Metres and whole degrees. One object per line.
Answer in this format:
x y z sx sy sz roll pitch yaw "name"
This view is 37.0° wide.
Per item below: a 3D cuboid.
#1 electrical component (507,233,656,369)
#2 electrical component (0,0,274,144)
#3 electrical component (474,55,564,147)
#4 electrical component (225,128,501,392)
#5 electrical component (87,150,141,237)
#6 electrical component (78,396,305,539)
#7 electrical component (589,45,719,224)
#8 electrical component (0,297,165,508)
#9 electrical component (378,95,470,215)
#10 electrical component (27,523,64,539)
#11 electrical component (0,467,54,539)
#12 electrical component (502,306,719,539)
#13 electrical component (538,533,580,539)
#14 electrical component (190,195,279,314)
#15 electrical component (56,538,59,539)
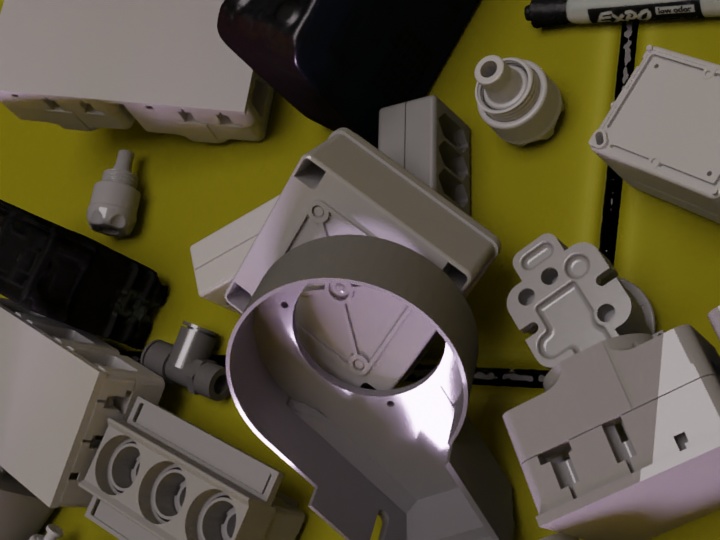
0.114 0.025 0.539 0.058 0.057 0.078 -37 56 16 "electrical component"
-0.151 -0.152 0.743 0.186 0.060 0.105 7 75 11 "electrical component"
0.085 -0.098 0.601 0.043 0.062 0.043 -12 66 29 "electrical component"
0.000 0.000 0.577 0.109 0.056 0.108 37 122 6 "electrical component"
-0.174 -0.057 0.771 0.035 0.035 0.061 -3 68 32 "electrical component"
-0.097 0.134 0.632 0.121 0.063 0.078 20 84 36 "electrical component"
0.168 -0.066 0.540 0.096 0.061 0.061 33 92 45 "electrical component"
-0.203 0.085 0.711 0.150 0.062 0.089 23 94 40 "electrical component"
0.021 -0.049 0.633 0.076 0.047 0.083 -10 67 30 "electrical component"
-0.219 0.201 0.699 0.040 0.040 0.078 34 92 37 "electrical component"
-0.267 0.147 0.706 0.078 0.113 0.057 35 90 37 "electrical component"
0.168 0.052 0.464 0.186 0.105 0.060 -30 59 20 "electrical component"
0.070 0.174 0.485 0.108 0.108 0.060 -40 62 14 "electrical component"
-0.053 0.006 0.661 0.083 0.047 0.075 -28 59 22 "electrical component"
-0.219 0.260 0.628 0.060 0.105 0.186 32 91 -4 "electrical component"
